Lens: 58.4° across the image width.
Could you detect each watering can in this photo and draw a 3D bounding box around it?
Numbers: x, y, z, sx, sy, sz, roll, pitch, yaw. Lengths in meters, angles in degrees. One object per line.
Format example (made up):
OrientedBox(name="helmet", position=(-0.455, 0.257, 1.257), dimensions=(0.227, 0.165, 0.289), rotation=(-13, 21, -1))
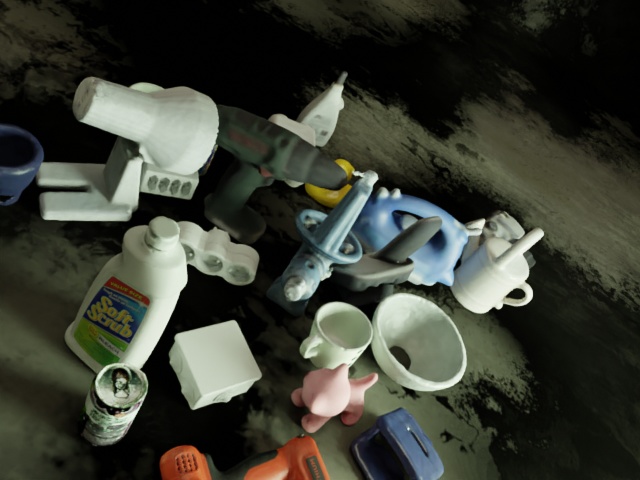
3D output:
OrientedBox(name="watering can", position=(0.328, 0.038, 1.057), dimensions=(0.173, 0.194, 0.101), rotation=(37, 41, 2))

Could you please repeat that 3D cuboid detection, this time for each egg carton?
OrientedBox(name="egg carton", position=(-0.062, -0.172, 1.082), dimensions=(0.107, 0.069, 0.150), rotation=(18, 44, -20))

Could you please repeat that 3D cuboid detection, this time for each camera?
OrientedBox(name="camera", position=(0.374, 0.016, 1.180), dimensions=(0.136, 0.100, 0.143), rotation=(48, 42, 13))

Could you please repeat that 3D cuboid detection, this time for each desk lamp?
OrientedBox(name="desk lamp", position=(-0.266, -0.125, 0.790), dimensions=(0.204, 0.213, 0.117), rotation=(-3, 54, -36))

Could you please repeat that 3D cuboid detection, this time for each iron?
OrientedBox(name="iron", position=(0.158, -0.028, 1.042), dimensions=(0.258, 0.141, 0.118), rotation=(28, 41, -9))

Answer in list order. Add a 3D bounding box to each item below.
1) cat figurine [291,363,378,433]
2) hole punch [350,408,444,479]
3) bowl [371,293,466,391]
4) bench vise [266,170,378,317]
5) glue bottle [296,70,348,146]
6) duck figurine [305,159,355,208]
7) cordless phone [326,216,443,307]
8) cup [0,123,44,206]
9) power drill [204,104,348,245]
OrientedBox(name="cat figurine", position=(0.020, 0.200, 0.754), dimensions=(0.128, 0.117, 0.067), rotation=(-2, 53, -36))
OrientedBox(name="hole punch", position=(0.112, 0.279, 0.764), dimensions=(0.101, 0.091, 0.108), rotation=(-15, 62, -42))
OrientedBox(name="bowl", position=(0.141, 0.170, 0.897), dimensions=(0.168, 0.074, 0.167), rotation=(19, 44, -19))
OrientedBox(name="bench vise", position=(0.019, 0.008, 0.855), dimensions=(0.122, 0.219, 0.207), rotation=(22, 43, -15))
OrientedBox(name="glue bottle", position=(0.012, -0.265, 1.139), dimensions=(0.078, 0.173, 0.037), rotation=(14, 46, -24))
OrientedBox(name="duck figurine", position=(0.034, -0.112, 1.079), dimensions=(0.105, 0.086, 0.077), rotation=(22, 43, -16))
OrientedBox(name="cordless phone", position=(0.105, 0.020, 0.928), dimensions=(0.148, 0.185, 0.094), rotation=(-14, 61, -41))
OrientedBox(name="cup", position=(-0.416, -0.080, 0.736), dimensions=(0.092, 0.095, 0.117), rotation=(23, 43, -15))
OrientedBox(name="power drill", position=(-0.092, -0.094, 0.883), dimensions=(0.229, 0.208, 0.076), rotation=(35, 41, -1))
